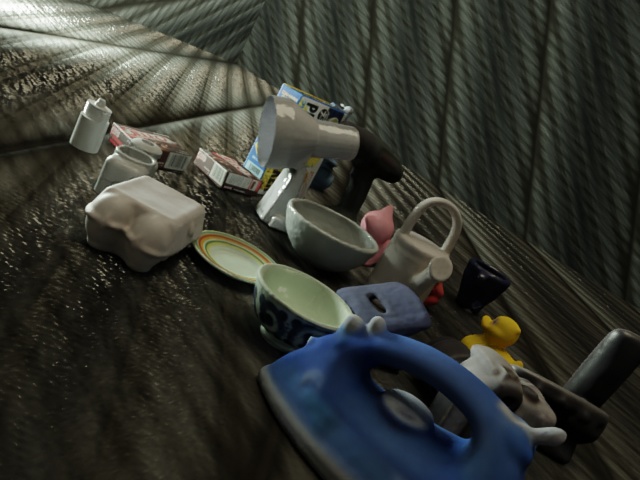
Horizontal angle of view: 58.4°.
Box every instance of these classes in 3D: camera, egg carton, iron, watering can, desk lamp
[{"bbox_3d":[0.188,0.172,0.679,0.143,0.101,0.136,22,17,-23],"label":"camera"},{"bbox_3d":[-0.200,-0.021,0.671,0.107,0.069,0.150,29,16,-1],"label":"egg carton"},{"bbox_3d":[0.067,0.144,0.490,0.257,0.141,0.119,35,17,22],"label":"iron"},{"bbox_3d":[0.160,0.026,0.912,0.101,0.194,0.172,16,20,-37],"label":"watering can"},{"bbox_3d":[-0.036,-0.124,1.002,0.204,0.213,0.117,21,18,-26],"label":"desk lamp"}]

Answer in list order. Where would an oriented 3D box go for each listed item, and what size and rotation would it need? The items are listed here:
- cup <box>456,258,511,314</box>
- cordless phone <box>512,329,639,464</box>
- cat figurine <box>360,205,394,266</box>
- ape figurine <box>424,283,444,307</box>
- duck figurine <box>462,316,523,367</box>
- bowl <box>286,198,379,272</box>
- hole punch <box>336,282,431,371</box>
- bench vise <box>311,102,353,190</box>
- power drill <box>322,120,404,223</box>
[{"bbox_3d":[0.308,0.098,1.122,0.091,0.095,0.118,35,17,20],"label":"cup"},{"bbox_3d":[0.314,0.174,0.736,0.147,0.185,0.094,28,16,-2],"label":"cordless phone"},{"bbox_3d":[0.119,-0.005,1.075,0.128,0.117,0.067,22,17,-21],"label":"cat figurine"},{"bbox_3d":[0.188,0.070,1.008,0.077,0.092,0.076,36,17,22],"label":"ape figurine"},{"bbox_3d":[0.279,0.163,0.890,0.078,0.086,0.104,13,22,-44],"label":"duck figurine"},{"bbox_3d":[0.009,0.003,0.940,0.167,0.074,0.167,27,16,-8],"label":"bowl"},{"bbox_3d":[0.071,0.099,0.723,0.101,0.091,0.108,20,18,-28],"label":"hole punch"},{"bbox_3d":[-0.022,-0.246,1.385,0.208,0.219,0.121,17,20,-36],"label":"bench vise"},{"bbox_3d":[0.077,-0.133,1.231,0.230,0.208,0.075,11,24,-48],"label":"power drill"}]
